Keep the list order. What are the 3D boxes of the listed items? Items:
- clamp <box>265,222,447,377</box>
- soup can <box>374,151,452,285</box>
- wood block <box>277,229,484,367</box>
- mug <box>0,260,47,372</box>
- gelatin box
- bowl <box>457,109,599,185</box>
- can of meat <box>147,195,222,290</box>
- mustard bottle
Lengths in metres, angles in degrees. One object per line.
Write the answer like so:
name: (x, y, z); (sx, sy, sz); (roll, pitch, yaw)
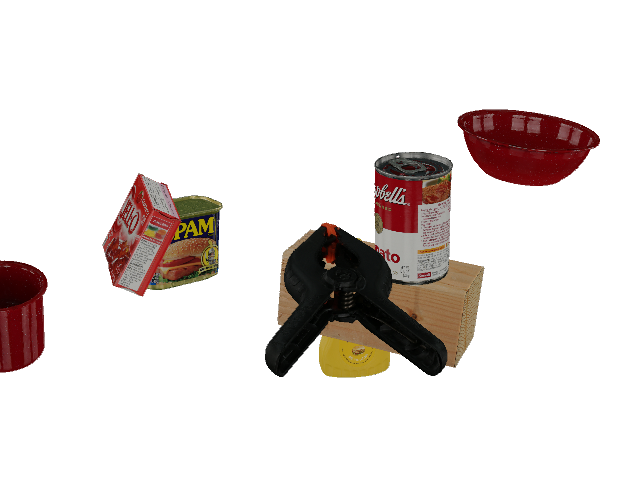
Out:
clamp: (0.026, 0.043, 0.757); (0.120, 0.039, 0.171); (10, 33, -4)
soup can: (0.081, -0.020, 0.941); (0.068, 0.102, 0.068); (-1, 23, 0)
wood block: (0.065, 0.062, 1.183); (0.206, 0.091, 0.090); (13, 23, 18)
mug: (-0.322, 0.084, 1.062); (0.093, 0.081, 0.117); (8, 30, 5)
gelatin box: (-0.150, -0.007, 0.885); (0.030, 0.073, 0.089); (23, 15, -25)
bowl: (0.234, -0.103, 1.223); (0.162, 0.055, 0.162); (5, 22, -2)
can of meat: (-0.160, 0.002, 1.183); (0.101, 0.084, 0.058); (-13, 24, -39)
mustard bottle: (0.046, 0.088, 1.436); (0.096, 0.192, 0.058); (-3, 21, -8)
